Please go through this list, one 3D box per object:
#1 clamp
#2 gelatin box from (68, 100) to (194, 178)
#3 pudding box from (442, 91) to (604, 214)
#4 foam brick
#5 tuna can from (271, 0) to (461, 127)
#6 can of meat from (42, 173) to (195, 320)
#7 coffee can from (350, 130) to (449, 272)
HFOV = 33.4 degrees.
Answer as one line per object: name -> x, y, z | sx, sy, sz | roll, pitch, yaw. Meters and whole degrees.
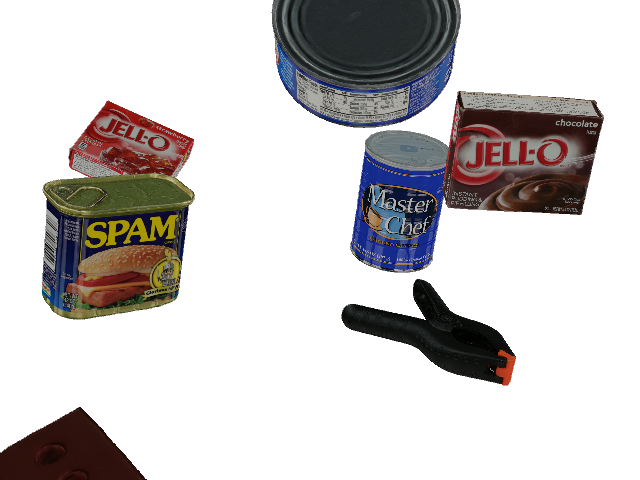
clamp -> 0.119, 0.085, 1.025 | 0.172, 0.039, 0.120 | 25, 36, 29
gelatin box -> -0.168, -0.078, 0.951 | 0.089, 0.073, 0.030 | 25, -43, 0
pudding box -> 0.159, -0.069, 0.848 | 0.113, 0.090, 0.039 | 2, 35, -3
foam brick -> -0.110, 0.128, 0.497 | 0.052, 0.051, 0.078 | -29, 42, -28
tuna can -> 0.021, -0.095, 0.495 | 0.086, 0.086, 0.034 | 0, -30, 1
can of meat -> -0.144, 0.003, 0.753 | 0.101, 0.084, 0.058 | -7, 28, -35
coffee can -> 0.095, -0.047, 1.272 | 0.102, 0.140, 0.103 | 6, 28, -3
